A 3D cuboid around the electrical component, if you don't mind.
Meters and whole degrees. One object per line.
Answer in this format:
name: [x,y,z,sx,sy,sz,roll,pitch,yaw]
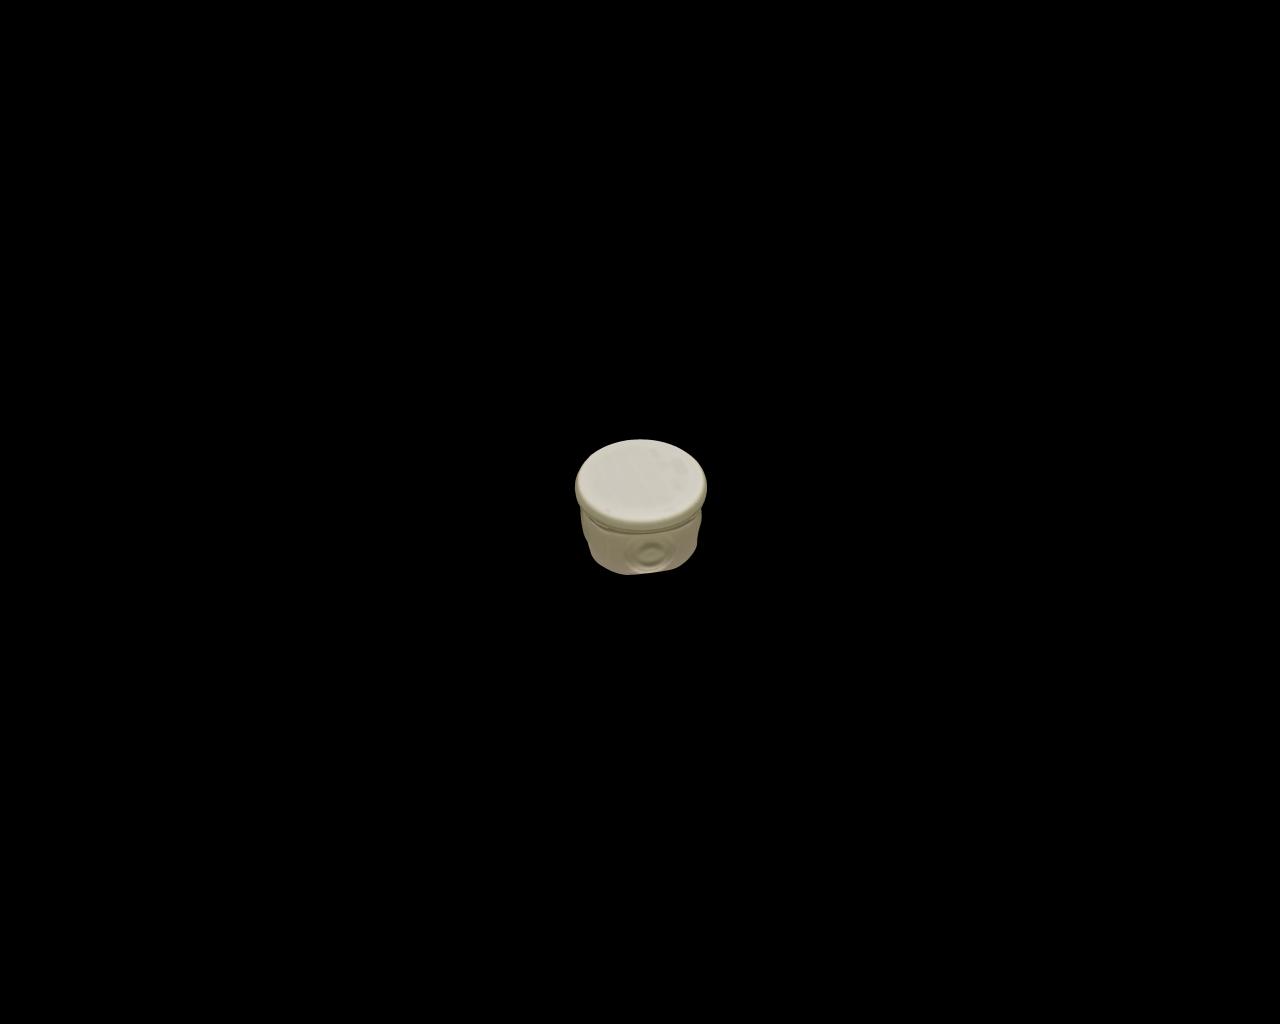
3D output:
electrical component: [0.001,-0.003,0.650,0.080,0.050,0.080,0,43,0]
